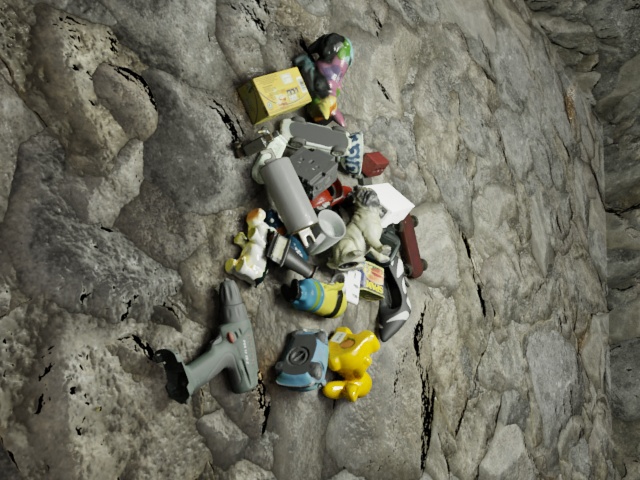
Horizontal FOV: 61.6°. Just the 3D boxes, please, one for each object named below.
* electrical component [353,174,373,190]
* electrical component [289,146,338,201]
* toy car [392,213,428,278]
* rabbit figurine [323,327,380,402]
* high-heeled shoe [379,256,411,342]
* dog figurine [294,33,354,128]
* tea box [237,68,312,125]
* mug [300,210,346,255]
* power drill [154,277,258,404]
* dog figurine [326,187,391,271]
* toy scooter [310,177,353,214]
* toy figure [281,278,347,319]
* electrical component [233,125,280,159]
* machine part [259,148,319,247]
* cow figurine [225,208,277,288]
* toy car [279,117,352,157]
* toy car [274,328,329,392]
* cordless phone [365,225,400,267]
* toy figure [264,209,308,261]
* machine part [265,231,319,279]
[{"bbox_3d":[0.132,-0.163,1.550,0.094,0.021,0.063,3,76,-44],"label":"electrical component"},{"bbox_3d":[-0.024,-0.171,1.319,0.134,0.115,0.058,-47,157,-36],"label":"electrical component"},{"bbox_3d":[0.266,0.016,1.612,0.089,0.053,0.202,-16,94,-36],"label":"toy car"},{"bbox_3d":[0.082,0.319,1.297,0.162,0.122,0.173,-57,138,-47],"label":"rabbit figurine"},{"bbox_3d":[0.182,0.146,1.471,0.145,0.086,0.249,48,44,-21],"label":"high-heeled shoe"},{"bbox_3d":[0.027,-0.406,1.413,0.108,0.191,0.219,11,55,-50],"label":"dog figurine"},{"bbox_3d":[-0.110,-0.357,1.330,0.169,0.068,0.098,-31,100,-44],"label":"tea box"},{"bbox_3d":[-0.003,-0.004,1.297,0.081,0.107,0.109,37,43,-9],"label":"mug"},{"bbox_3d":[-0.217,0.209,1.056,0.207,0.086,0.232,-22,97,-54],"label":"power drill"},{"bbox_3d":[0.082,-0.030,1.349,0.172,0.121,0.190,-11,68,-12],"label":"dog figurine"},{"bbox_3d":[0.007,-0.128,1.376,0.184,0.075,0.135,-24,85,-42],"label":"toy scooter"},{"bbox_3d":[-0.011,0.138,1.277,0.180,0.082,0.089,13,81,-48],"label":"toy figure"},{"bbox_3d":[-0.149,-0.226,1.238,0.045,0.102,0.078,60,19,-17],"label":"electrical component"},{"bbox_3d":[-0.070,-0.100,1.230,0.079,0.079,0.243,-20,83,-46],"label":"machine part"},{"bbox_3d":[-0.139,0.017,1.191,0.098,0.068,0.167,39,57,-38],"label":"cow figurine"},{"bbox_3d":[-0.010,-0.263,1.383,0.202,0.056,0.073,8,73,-24],"label":"toy car"},{"bbox_3d":[-0.030,0.281,1.211,0.162,0.109,0.102,-71,151,-45],"label":"toy car"},{"bbox_3d":[0.154,-0.019,1.497,0.147,0.088,0.184,27,29,-3],"label":"cordless phone"},{"bbox_3d":[-0.087,-0.002,1.257,0.058,0.064,0.154,-36,102,-6],"label":"toy figure"},{"bbox_3d":[-0.063,0.042,1.202,0.138,0.039,0.084,35,49,-32],"label":"machine part"}]
